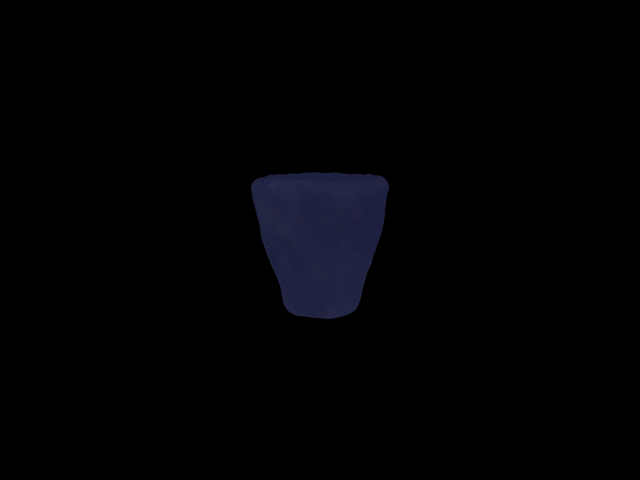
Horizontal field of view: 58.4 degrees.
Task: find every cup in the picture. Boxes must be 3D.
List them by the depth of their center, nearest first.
[{"bbox_3d":[0.004,0.001,0.400,0.091,0.095,0.118,3,10,16],"label":"cup"}]
